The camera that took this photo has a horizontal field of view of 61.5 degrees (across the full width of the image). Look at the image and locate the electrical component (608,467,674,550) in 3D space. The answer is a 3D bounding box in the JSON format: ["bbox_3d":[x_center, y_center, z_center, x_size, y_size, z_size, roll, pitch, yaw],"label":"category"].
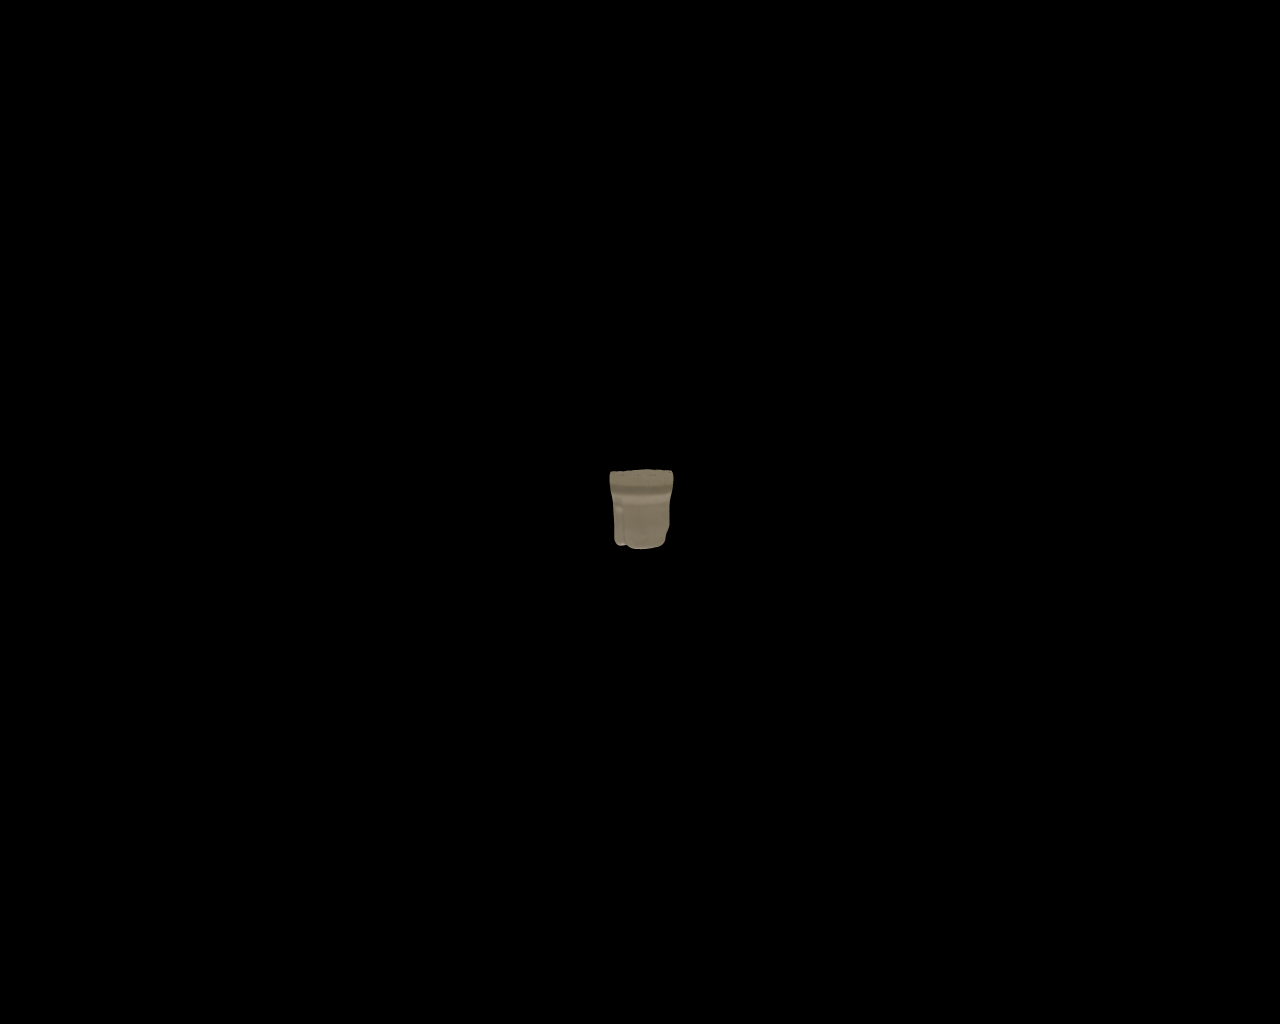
[{"bbox_3d":[0.001,-0.003,0.650,0.040,0.046,0.040,0,7,0],"label":"electrical component"}]
